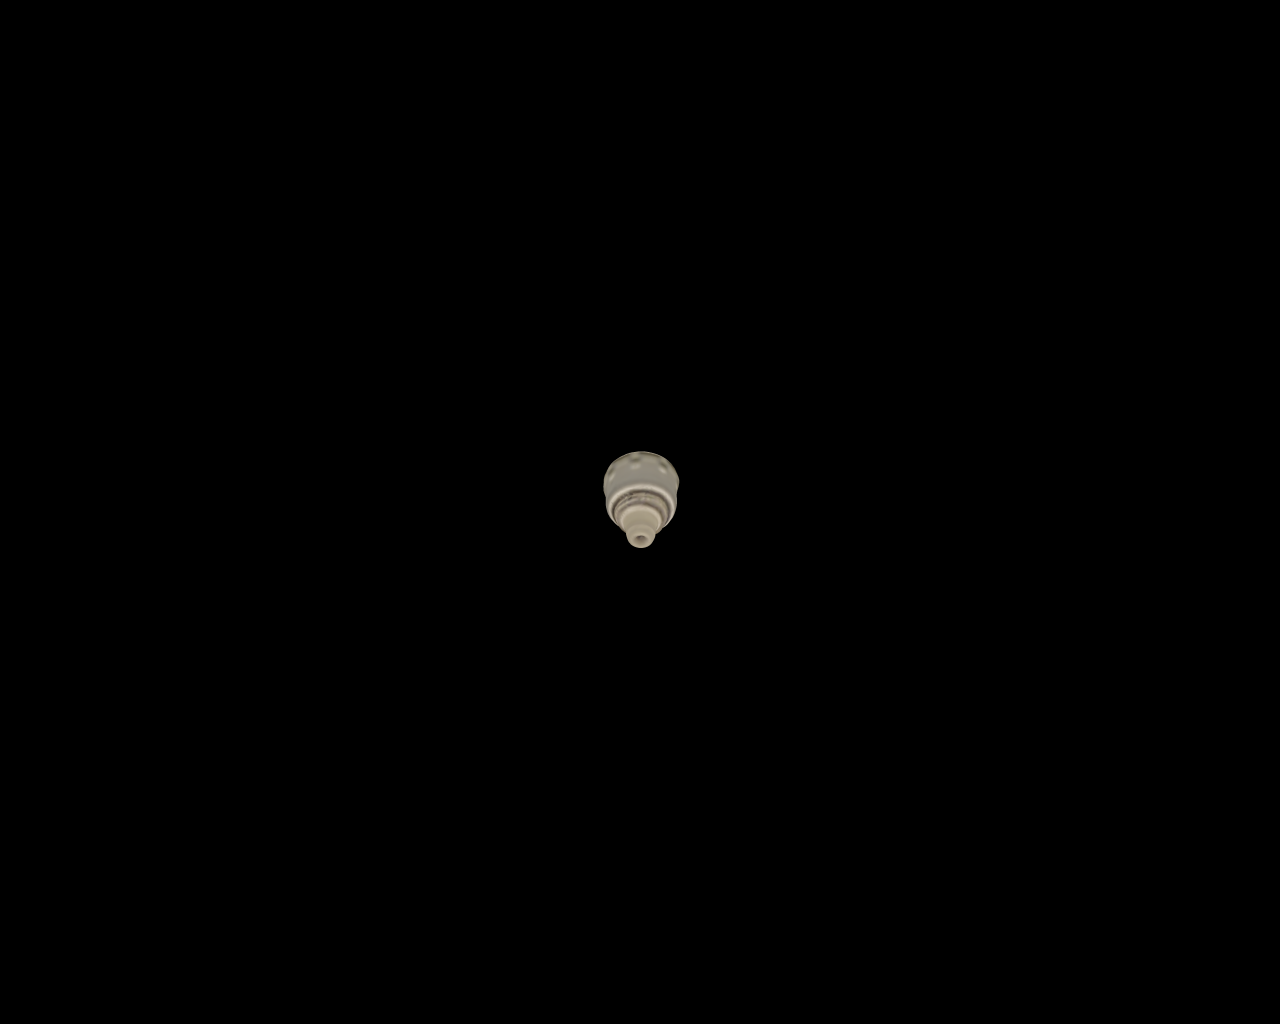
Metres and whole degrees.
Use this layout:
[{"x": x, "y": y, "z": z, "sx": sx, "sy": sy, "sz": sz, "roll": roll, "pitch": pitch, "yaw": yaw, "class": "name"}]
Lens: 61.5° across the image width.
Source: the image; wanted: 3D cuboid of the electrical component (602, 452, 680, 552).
[{"x": 0.001, "y": -0.003, "z": 0.650, "sx": 0.048, "sy": 0.048, "sz": 0.062, "roll": 0, "pitch": 41, "yaw": 0, "class": "electrical component"}]
